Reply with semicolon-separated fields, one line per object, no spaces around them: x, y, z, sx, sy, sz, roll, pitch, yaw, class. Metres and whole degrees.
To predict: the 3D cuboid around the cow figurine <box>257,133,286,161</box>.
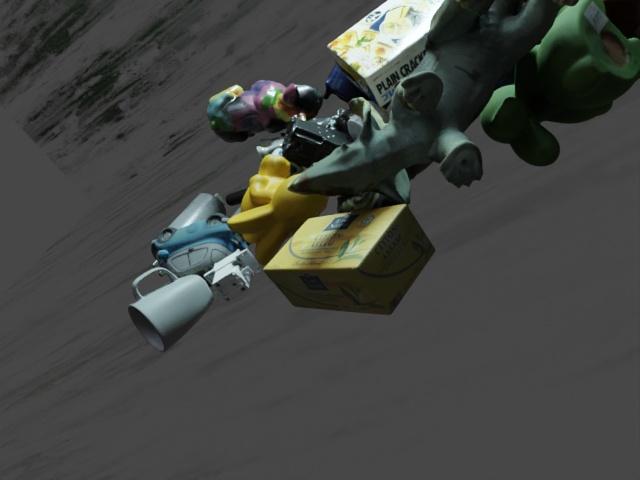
-0.065;-0.177;1.055;0.098;0.068;0.167;-19;19;7;cow figurine

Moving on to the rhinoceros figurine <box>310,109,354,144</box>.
0.020;-0.212;1.078;0.112;0.073;0.190;-31;18;-14;rhinoceros figurine

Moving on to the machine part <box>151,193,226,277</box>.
-0.265;-0.019;1.097;0.079;0.079;0.243;-17;29;40;machine part

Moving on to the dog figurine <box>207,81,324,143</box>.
-0.102;-0.247;1.026;0.191;0.108;0.219;-21;22;-22;dog figurine

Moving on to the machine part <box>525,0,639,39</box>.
0.331;-0.299;0.680;0.201;0.087;0.201;-42;42;-21;machine part

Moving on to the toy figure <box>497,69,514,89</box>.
0.275;-0.238;0.751;0.154;0.064;0.057;-35;-17;-8;toy figure

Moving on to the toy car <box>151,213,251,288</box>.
-0.194;0.032;0.878;0.162;0.109;0.103;-18;49;15;toy car

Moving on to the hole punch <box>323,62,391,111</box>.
0.086;-0.297;0.989;0.142;0.115;0.092;-58;34;12;hole punch

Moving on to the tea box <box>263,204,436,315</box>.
0.027;0.022;0.586;0.170;0.068;0.098;-8;36;52;tea box

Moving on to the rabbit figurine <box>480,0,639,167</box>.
0.248;-0.151;0.589;0.170;0.121;0.159;-38;19;55;rabbit figurine

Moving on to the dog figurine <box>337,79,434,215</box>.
0.110;-0.100;0.701;0.172;0.121;0.190;-17;48;28;dog figurine

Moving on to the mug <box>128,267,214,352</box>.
-0.217;0.088;0.782;0.107;0.109;0.081;-37;13;-36;mug

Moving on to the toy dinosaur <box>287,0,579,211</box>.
0.139;-0.175;0.555;0.404;0.131;0.192;-53;12;1;toy dinosaur

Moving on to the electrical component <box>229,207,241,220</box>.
-0.130;-0.027;0.962;0.078;0.045;0.102;7;43;20;electrical component

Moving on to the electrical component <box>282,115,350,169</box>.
0.006;-0.151;0.893;0.115;0.134;0.058;-98;29;-63;electrical component

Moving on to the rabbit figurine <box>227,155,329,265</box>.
-0.056;-0.051;0.765;0.162;0.121;0.173;-44;17;-24;rabbit figurine
